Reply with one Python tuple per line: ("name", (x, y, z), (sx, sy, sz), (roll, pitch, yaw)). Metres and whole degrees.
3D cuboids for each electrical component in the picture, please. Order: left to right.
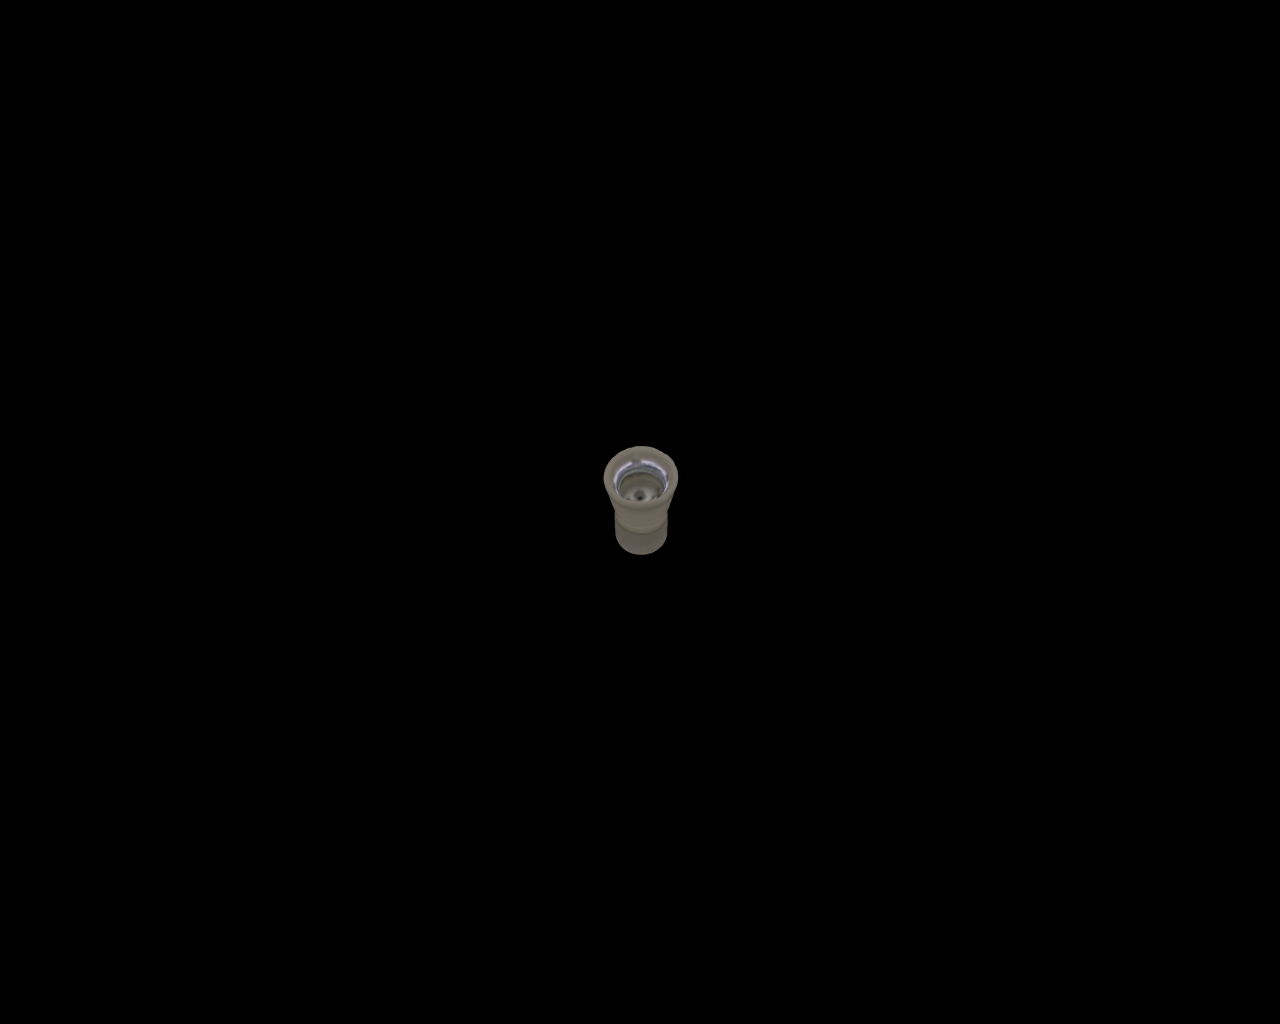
("electrical component", (0.001, -0.003, 0.650), (0.044, 0.044, 0.065), (0, -37, 0))
